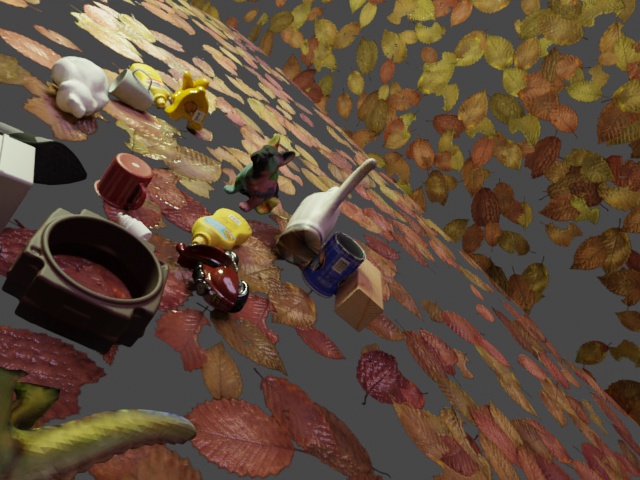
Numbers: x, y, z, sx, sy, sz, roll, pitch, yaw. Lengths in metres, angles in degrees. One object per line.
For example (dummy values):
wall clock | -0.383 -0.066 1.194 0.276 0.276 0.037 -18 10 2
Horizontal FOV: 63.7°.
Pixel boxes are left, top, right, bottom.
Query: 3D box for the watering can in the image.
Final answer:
watering can | 0.004 -0.066 1.303 0.103 0.342 0.229 39 47 -11

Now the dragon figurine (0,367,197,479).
dragon figurine | -0.315 0.222 0.424 0.408 0.120 0.248 23 54 -22

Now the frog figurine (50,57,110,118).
frog figurine | -0.557 -0.354 1.190 0.135 0.123 0.162 52 1 -29
